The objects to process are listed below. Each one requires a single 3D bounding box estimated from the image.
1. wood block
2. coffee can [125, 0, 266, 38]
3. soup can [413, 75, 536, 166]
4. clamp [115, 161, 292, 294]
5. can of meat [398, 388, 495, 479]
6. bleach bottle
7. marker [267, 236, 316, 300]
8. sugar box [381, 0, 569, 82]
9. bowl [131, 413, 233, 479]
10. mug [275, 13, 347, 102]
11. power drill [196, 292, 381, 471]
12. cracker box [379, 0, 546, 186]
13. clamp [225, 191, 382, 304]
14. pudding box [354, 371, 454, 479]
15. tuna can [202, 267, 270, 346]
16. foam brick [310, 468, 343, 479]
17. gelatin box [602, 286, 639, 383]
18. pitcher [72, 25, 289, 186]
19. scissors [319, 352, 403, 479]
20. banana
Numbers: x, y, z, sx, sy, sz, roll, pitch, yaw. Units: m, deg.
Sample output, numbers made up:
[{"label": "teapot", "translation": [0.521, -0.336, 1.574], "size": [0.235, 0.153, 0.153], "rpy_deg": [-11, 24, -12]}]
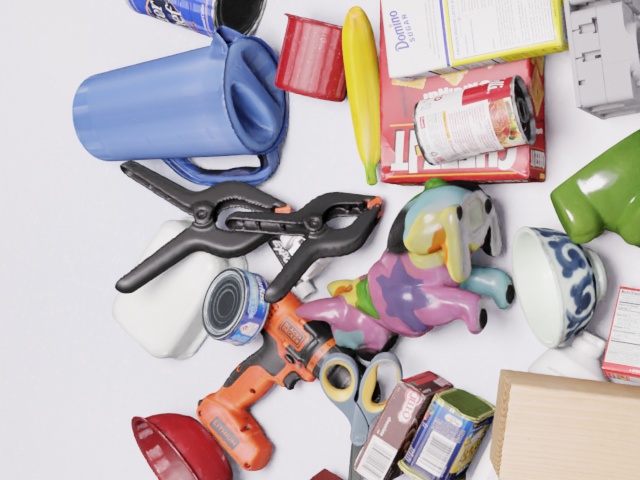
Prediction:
[{"label": "wood block", "translation": [0.268, 0.181, 0.983], "size": [0.206, 0.090, 0.091], "rpy_deg": [6, 92, 3]}, {"label": "coffee can", "translation": [-0.146, -0.296, 1.243], "size": [0.140, 0.102, 0.103], "rpy_deg": [23, 100, 26]}, {"label": "soup can", "translation": [0.149, -0.113, 1.026], "size": [0.102, 0.068, 0.068], "rpy_deg": [-12, 84, 25]}, {"label": "clamp", "translation": [-0.138, -0.031, 1.225], "size": [0.210, 0.036, 0.164], "rpy_deg": [-10, 67, 1]}, {"label": "can of meat", "translation": [0.133, 0.202, 1.091], "size": [0.057, 0.102, 0.084], "rpy_deg": [29, 100, 22]}, {"label": "bleach bottle", "translation": [0.224, 0.209, 1.065], "size": [0.103, 0.068, 0.251], "rpy_deg": [28, 98, 16]}, {"label": "marker", "translation": [-0.043, 0.015, 1.232], "size": [0.020, 0.020, 0.121], "rpy_deg": [-40, 72, 22]}, {"label": "sugar box", "translation": [0.150, -0.215, 1.037], "size": [0.176, 0.048, 0.093], "rpy_deg": [-6, 88, 29]}, {"label": "bowl", "translation": [-0.150, 0.257, 1.239], "size": [0.162, 0.055, 0.162], "rpy_deg": [41, 151, 29]}, {"label": "mug", "translation": [-0.009, -0.203, 1.184], "size": [0.117, 0.093, 0.081], "rpy_deg": [29, 109, 52]}, {"label": "power drill", "translation": [-0.041, 0.171, 1.209], "size": [0.184, 0.057, 0.188], "rpy_deg": [44, 107, 23]}, {"label": "cracker box", "translation": [0.145, -0.165, 1.104], "size": [0.164, 0.072, 0.214], "rpy_deg": [0, 90, 27]}, {"label": "clamp", "translation": [-0.008, 0.001, 1.149], "size": [0.171, 0.039, 0.120], "rpy_deg": [-16, 63, -6]}, {"label": "pudding box", "translation": [0.089, 0.196, 1.119], "size": [0.039, 0.089, 0.113], "rpy_deg": [33, 104, 23]}, {"label": "tuna can", "translation": [-0.096, 0.074, 1.199], "size": [0.086, 0.033, 0.086], "rpy_deg": [-24, 57, 43]}, {"label": "foam brick", "translation": [0.001, 0.302, 1.175], "size": [0.051, 0.052, 0.078], "rpy_deg": [33, 122, 25]}, {"label": "gelatin box", "translation": [0.316, 0.093, 1.019], "size": [0.073, 0.030, 0.089], "rpy_deg": [8, 69, 27]}, {"label": "pitcher", "translation": [-0.164, -0.145, 1.246], "size": [0.243, 0.144, 0.149], "rpy_deg": [-4, 76, 31]}, {"label": "scissors", "translation": [0.026, 0.199, 1.150], "size": [0.096, 0.016, 0.202], "rpy_deg": [21, 116, -3]}, {"label": "banana", "translation": [0.050, -0.160, 1.137], "size": [0.037, 0.069, 0.198], "rpy_deg": [-12, 118, -4]}]
